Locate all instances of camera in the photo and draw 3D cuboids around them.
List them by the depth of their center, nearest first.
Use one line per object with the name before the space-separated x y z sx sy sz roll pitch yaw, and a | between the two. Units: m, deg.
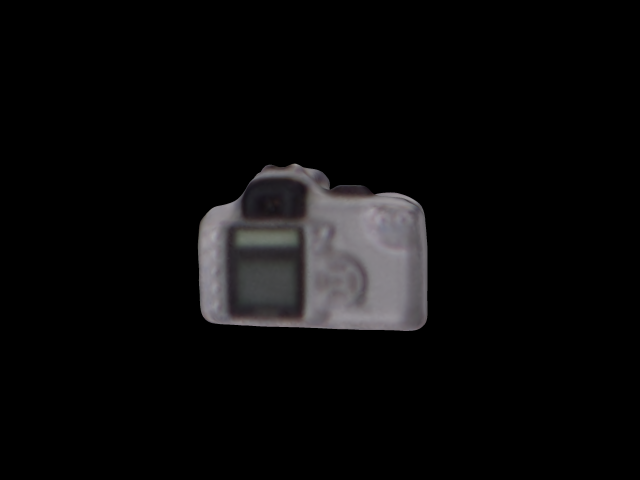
camera | 0.004 0.001 0.400 0.143 0.101 0.137 0 2 12
